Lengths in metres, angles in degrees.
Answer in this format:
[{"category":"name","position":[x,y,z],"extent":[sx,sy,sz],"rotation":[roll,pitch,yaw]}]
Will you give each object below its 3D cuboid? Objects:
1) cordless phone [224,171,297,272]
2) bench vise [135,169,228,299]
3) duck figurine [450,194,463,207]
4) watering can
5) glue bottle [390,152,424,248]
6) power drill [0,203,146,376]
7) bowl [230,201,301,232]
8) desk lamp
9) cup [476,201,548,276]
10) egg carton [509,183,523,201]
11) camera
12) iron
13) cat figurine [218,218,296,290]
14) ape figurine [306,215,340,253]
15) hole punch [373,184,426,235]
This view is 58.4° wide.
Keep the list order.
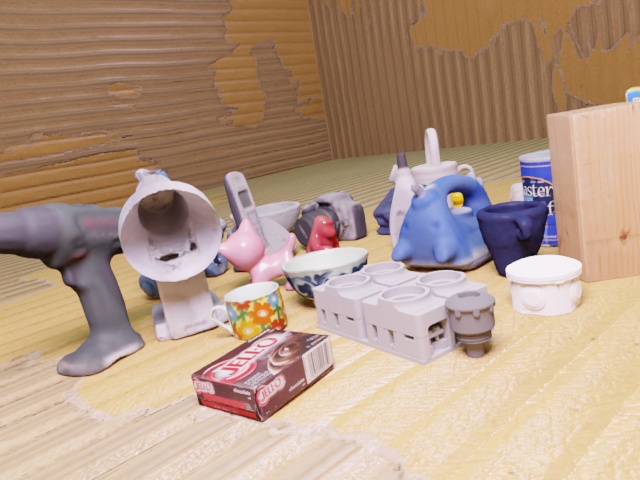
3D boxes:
[{"category":"cordless phone","position":[-0.118,-0.043,1.074],"extent":[0.094,0.185,0.148],"rotation":[-5,13,23]},{"category":"bench vise","position":[-0.259,-0.026,1.025],"extent":[0.121,0.220,0.208],"rotation":[-7,12,16]},{"category":"duck figurine","position":[0.291,-0.078,1.153],"extent":[0.077,0.086,0.105],"rotation":[-2,14,35]},{"category":"watering can","position":[0.238,-0.141,1.228],"extent":[0.173,0.194,0.100],"rotation":[-13,12,-14]},{"category":"glue bottle","position":[0.153,-0.067,0.992],"extent":[0.077,0.173,0.037],"rotation":[-2,14,34]},{"category":"power drill","position":[-0.295,0.052,0.702],"extent":[0.075,0.208,0.230],"rotation":[-4,13,27]},{"category":"bowl","position":[-0.121,-0.037,1.329],"extent":[0.167,0.075,0.167],"rotation":[-9,11,2]},{"category":"desk lamp","position":[-0.196,0.020,0.762],"extent":[0.118,0.214,0.202],"rotation":[-14,12,-18]},{"category":"cup","position":[0.261,0.003,0.759],"extent":[0.091,0.095,0.118],"rotation":[-9,12,4]},{"category":"egg carton","position":[0.406,-0.070,1.058],"extent":[0.107,0.069,0.150],"rotation":[-7,12,13]},{"category":"camera","position":[0.003,-0.042,1.183],"extent":[0.137,0.101,0.142],"rotation":[-20,15,-40]},{"category":"iron","position":[0.216,-0.042,0.898],"extent":[0.118,0.141,0.259],"rotation":[1,16,42]},{"category":"cat figurine","position":[-0.094,0.023,0.903],"extent":[0.128,0.118,0.067],"rotation":[-10,12,0]},{"category":"ape figurine","position":[0.009,0.003,0.977],"extent":[0.076,0.092,0.078],"rotation":[-3,14,31]},{"category":"hole punch","position":[0.171,-0.063,1.169],"extent":[0.108,0.091,0.101],"rotation":[1,16,44]}]
